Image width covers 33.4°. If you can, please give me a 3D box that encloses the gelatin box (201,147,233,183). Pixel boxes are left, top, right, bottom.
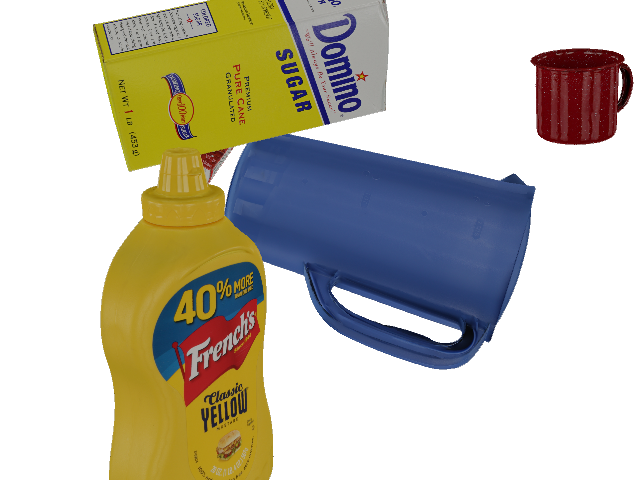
[{"bbox_3d":[-0.132,-0.104,1.051,0.089,0.073,0.030,28,-40,2],"label":"gelatin box"}]

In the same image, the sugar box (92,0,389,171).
[{"bbox_3d":[-0.045,-0.107,0.671,0.176,0.048,0.093,-13,-40,-8],"label":"sugar box"}]

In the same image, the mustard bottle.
[{"bbox_3d":[-0.067,0.048,0.543,0.058,0.192,0.096,13,21,39],"label":"mustard bottle"}]

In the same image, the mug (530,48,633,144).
[{"bbox_3d":[0.275,-0.151,1.106,0.117,0.081,0.093,-15,24,-25],"label":"mug"}]

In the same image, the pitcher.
[{"bbox_3d":[0.045,-0.002,0.882,0.243,0.145,0.149,16,18,9],"label":"pitcher"}]
